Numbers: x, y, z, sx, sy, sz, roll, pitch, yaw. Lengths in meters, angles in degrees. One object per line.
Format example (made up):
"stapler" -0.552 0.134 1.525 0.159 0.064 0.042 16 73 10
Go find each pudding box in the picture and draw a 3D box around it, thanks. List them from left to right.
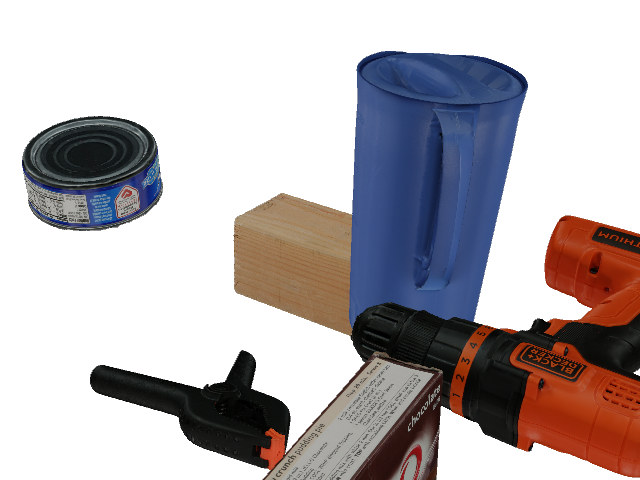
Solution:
"pudding box" 0.013 0.115 0.457 0.039 0.090 0.113 16 35 24

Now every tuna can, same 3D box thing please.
"tuna can" -0.144 -0.044 0.677 0.086 0.034 0.086 0 37 0

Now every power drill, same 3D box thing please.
"power drill" 0.135 0.051 0.633 0.185 0.057 0.187 21 36 27

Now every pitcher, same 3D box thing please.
"pitcher" 0.086 -0.023 0.871 0.145 0.243 0.148 24 33 34

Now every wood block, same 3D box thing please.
"wood block" 0.019 0.030 1.092 0.206 0.091 0.090 19 31 29

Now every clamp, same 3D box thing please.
"clamp" -0.082 0.141 0.929 0.164 0.036 0.210 -6 17 -39
